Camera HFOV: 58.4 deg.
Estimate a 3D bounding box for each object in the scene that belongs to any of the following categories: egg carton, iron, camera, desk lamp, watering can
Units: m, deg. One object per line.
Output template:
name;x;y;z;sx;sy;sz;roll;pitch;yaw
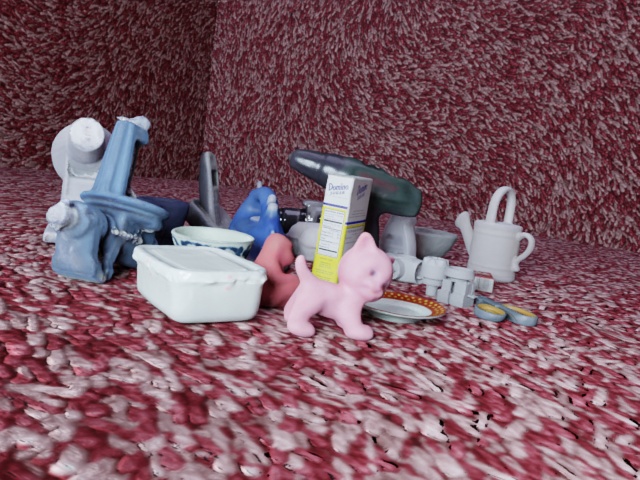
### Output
egg carton;0.011;0.004;1.164;0.151;0.069;0.107;2;9;-37
iron;-0.099;-0.030;1.026;0.119;0.141;0.257;5;7;-16
camera;-0.041;-0.055;1.454;0.137;0.101;0.143;7;7;-7
desk lamp;-0.419;-0.108;1.018;0.118;0.213;0.202;4;8;-23
watering can;0.363;-0.017;1.198;0.172;0.194;0.101;10;8;23

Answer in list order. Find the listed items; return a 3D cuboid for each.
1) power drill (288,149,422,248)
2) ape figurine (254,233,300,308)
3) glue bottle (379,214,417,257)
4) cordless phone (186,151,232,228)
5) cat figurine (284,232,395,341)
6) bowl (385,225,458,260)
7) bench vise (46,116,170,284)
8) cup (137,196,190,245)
power drill;0.050;-0.036;0.959;0.229;0.208;0.075;7;7;-3
ape figurine;-0.056;0.038;0.729;0.076;0.092;0.077;6;7;-14
glue bottle;0.153;-0.021;1.093;0.077;0.173;0.037;13;9;40
cordless phone;-0.219;-0.088;1.191;0.094;0.185;0.147;8;7;3
cat figurine;0.028;0.046;0.642;0.128;0.118;0.067;6;7;-16
bowl;0.226;0.011;1.313;0.167;0.075;0.167;7;7;-1
bench vise;-0.266;-0.059;0.760;0.121;0.220;0.207;7;7;-5
cup;-0.272;-0.022;0.966;0.092;0.095;0.117;7;7;-6
